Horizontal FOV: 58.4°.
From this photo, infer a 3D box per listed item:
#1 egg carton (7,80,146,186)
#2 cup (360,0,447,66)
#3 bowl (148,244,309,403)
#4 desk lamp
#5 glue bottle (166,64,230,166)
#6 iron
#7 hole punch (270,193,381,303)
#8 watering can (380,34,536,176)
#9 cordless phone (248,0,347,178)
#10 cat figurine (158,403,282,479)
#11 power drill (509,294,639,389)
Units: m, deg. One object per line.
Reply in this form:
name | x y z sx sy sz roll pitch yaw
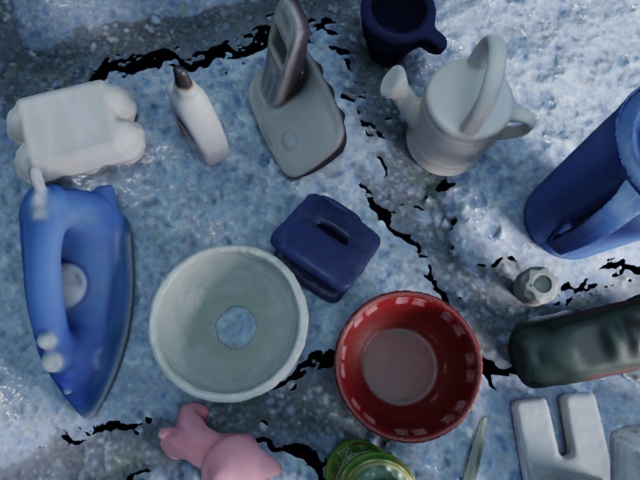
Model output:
egg carton | -0.285 -0.125 0.675 0.150 0.069 0.107 -17 77 -8
cup | 0.103 -0.257 0.721 0.117 0.095 0.092 37 76 6
bowl | -0.097 0.093 0.628 0.167 0.075 0.167 1 75 -3
desk lamp | 0.276 0.252 0.539 0.118 0.213 0.203 -6 76 -5
glue bottle | -0.141 -0.145 0.636 0.037 0.173 0.078 -39 81 -12
iron | -0.264 0.055 0.592 0.118 0.141 0.258 -8 76 -5
hole punch | 0.006 0.002 0.649 0.108 0.091 0.101 34 76 5
watering can | 0.157 -0.152 0.646 0.173 0.194 0.101 -9 76 -6
cordless phone | -0.024 -0.166 0.642 0.094 0.185 0.147 -26 78 -9
cat figurine | -0.104 0.217 0.573 0.127 0.118 0.067 27 75 4
power drill | 0.290 0.099 0.582 0.229 0.208 0.075 -13 76 -7
